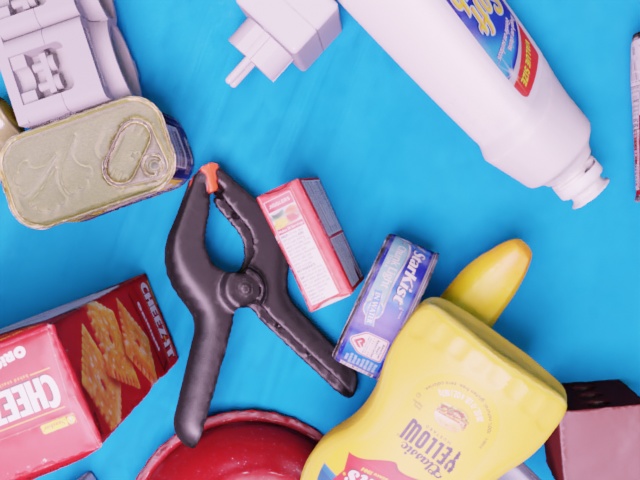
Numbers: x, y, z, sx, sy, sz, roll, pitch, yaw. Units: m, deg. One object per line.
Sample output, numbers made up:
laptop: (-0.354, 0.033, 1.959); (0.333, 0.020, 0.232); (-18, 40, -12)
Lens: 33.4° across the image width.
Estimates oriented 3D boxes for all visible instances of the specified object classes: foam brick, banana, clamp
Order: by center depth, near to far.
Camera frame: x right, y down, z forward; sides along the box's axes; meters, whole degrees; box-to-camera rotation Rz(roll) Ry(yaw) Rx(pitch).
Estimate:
foam brick: (0.165, 0.118, 0.643); (0.053, 0.078, 0.051); (-4, 93, 3)
banana: (0.085, 0.090, 0.654); (0.070, 0.037, 0.198); (9, 105, 19)
clamp: (-0.058, 0.041, 0.659); (0.120, 0.039, 0.171); (-23, 87, -29)

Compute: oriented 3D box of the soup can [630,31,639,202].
soup can: (0.222, -0.074, 0.638); (0.068, 0.068, 0.102); (-2, 91, 3)

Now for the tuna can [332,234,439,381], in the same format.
tuna can: (0.039, 0.040, 0.643); (0.034, 0.086, 0.086); (25, 93, 4)

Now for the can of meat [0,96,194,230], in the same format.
can of meat: (-0.132, -0.045, 0.651); (0.102, 0.084, 0.057); (-19, 91, 4)

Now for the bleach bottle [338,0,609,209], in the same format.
bleach bottle: (0.083, -0.124, 0.639); (0.251, 0.102, 0.068); (48, 128, -6)

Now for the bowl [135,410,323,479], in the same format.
bowl: (-0.041, 0.185, 0.647); (0.162, 0.055, 0.162); (1, 82, -10)

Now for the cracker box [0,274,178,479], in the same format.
cracker box: (-0.179, 0.088, 0.594); (0.164, 0.213, 0.072); (-21, 92, 4)

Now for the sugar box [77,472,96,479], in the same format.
sugar box: (-0.140, 0.248, 0.680); (0.093, 0.048, 0.176); (-34, 91, 3)

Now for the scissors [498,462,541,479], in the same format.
scissors: (0.101, 0.148, 0.623); (0.096, 0.016, 0.202); (-40, 82, 32)

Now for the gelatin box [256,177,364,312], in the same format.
gelatin box: (-0.004, 0.001, 0.643); (0.030, 0.089, 0.073); (-25, 90, 8)

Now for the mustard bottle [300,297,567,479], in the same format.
mustard bottle: (0.044, 0.133, 0.590); (0.096, 0.058, 0.192); (36, 103, 5)
